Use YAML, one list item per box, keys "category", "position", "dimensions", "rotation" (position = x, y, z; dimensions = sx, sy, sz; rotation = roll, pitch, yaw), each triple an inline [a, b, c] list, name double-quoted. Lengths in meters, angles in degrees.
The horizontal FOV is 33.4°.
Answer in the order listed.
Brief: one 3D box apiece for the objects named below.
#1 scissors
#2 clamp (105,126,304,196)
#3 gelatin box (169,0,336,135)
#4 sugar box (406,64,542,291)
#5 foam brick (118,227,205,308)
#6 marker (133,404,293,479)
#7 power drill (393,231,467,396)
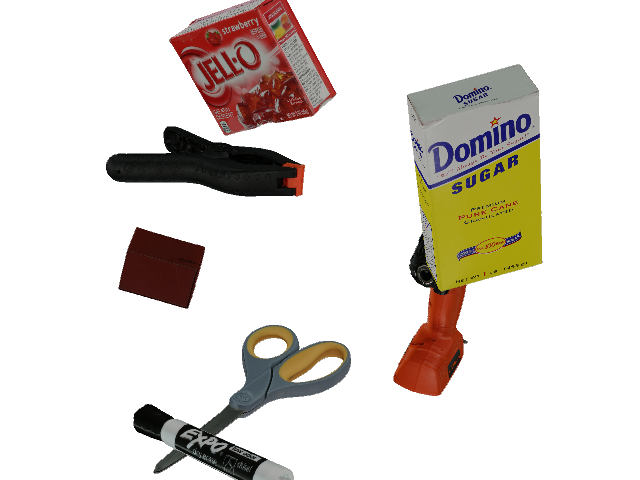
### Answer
- category: "scissors"
  position: [-0.065, 0.113, 0.821]
  dimensions: [0.201, 0.016, 0.096]
  rotation: [-20, 36, -35]
- category: "clamp"
  position: [-0.101, -0.065, 0.951]
  dimensions: [0.172, 0.039, 0.120]
  rotation: [13, 30, 27]
- category: "gelatin box"
  position: [-0.044, -0.108, 0.663]
  dimensions: [0.089, 0.073, 0.030]
  rotation: [-5, 32, 46]
- category: "sugar box"
  position: [0.124, -0.045, 0.839]
  dimensions: [0.093, 0.176, 0.048]
  rotation: [-16, 44, -4]
- category: "foam brick"
  position: [-0.168, 0.029, 1.128]
  dimensions: [0.078, 0.051, 0.053]
  rotation: [17, 29, -4]
- category: "marker"
  position: [-0.067, 0.122, 0.629]
  dimensions: [0.121, 0.020, 0.020]
  rotation: [16, 10, 37]
- category: "power drill"
  position: [0.119, 0.057, 1.058]
  dimensions: [0.057, 0.188, 0.184]
  rotation: [18, 28, 17]
